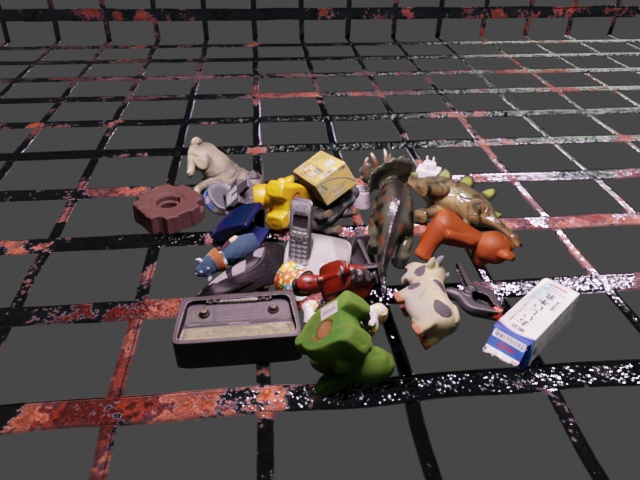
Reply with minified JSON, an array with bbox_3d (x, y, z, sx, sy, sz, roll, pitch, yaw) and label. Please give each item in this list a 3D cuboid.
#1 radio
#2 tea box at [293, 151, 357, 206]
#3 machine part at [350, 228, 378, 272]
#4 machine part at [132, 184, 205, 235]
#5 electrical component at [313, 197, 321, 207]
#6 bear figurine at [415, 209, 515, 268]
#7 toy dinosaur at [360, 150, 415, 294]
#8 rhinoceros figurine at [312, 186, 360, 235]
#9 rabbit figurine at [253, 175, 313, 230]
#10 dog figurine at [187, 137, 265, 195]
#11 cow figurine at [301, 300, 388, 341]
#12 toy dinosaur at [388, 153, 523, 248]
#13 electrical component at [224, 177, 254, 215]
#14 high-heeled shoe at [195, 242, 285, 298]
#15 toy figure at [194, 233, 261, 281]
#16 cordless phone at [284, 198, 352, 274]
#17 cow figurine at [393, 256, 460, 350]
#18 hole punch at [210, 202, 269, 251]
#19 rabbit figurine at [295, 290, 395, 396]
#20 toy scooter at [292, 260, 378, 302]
[{"bbox_3d":[-0.151,0.164,1.005,0.230,0.073,0.131,-2,35,-6],"label":"radio"},{"bbox_3d":[0.010,-0.158,1.350,0.098,0.068,0.170,-36,27,-4],"label":"tea box"},{"bbox_3d":[0.091,0.036,1.197,0.039,0.084,0.139,16,31,-21],"label":"machine part"},{"bbox_3d":[-0.386,-0.082,1.374,0.179,0.056,0.179,2,35,-1],"label":"machine part"},{"bbox_3d":[-0.007,-0.123,1.457,0.102,0.045,0.078,6,63,12],"label":"electrical component"},{"bbox_3d":[0.334,0.014,1.224,0.196,0.131,0.120,30,26,2],"label":"bear figurine"},{"bbox_3d":[0.167,-0.068,1.250,0.131,0.191,0.405,0,33,1],"label":"toy dinosaur"},{"bbox_3d":[0.041,-0.088,1.360,0.112,0.073,0.190,-2,41,47],"label":"rhinoceros figurine"},{"bbox_3d":[-0.115,-0.113,1.379,0.173,0.121,0.162,7,28,35],"label":"rabbit figurine"},{"bbox_3d":[-0.249,-0.196,1.450,0.191,0.172,0.121,-1,45,10],"label":"dog figurine"},{"bbox_3d":[0.051,0.162,1.017,0.167,0.068,0.098,-4,40,-2],"label":"cow figurine"},{"bbox_3d":[0.328,-0.114,1.405,0.472,0.105,0.198,37,40,28],"label":"toy dinosaur"},{"bbox_3d":[-0.193,-0.114,1.337,0.047,0.119,0.075,13,55,-37],"label":"electrical component"},{"bbox_3d":[-0.166,0.080,1.160,0.145,0.086,0.249,-22,8,21],"label":"high-heeled shoe"},{"bbox_3d":[-0.207,0.038,1.193,0.154,0.057,0.064,-27,78,-12],"label":"toy figure"},{"bbox_3d":[-0.002,-0.003,1.156,0.147,0.184,0.089,10,31,13],"label":"cordless phone"},{"bbox_3d":[0.215,0.109,1.060,0.127,0.085,0.195,-26,35,3],"label":"cow figurine"},{"bbox_3d":[-0.194,-0.033,1.282,0.116,0.092,0.142,6,38,14],"label":"hole punch"},{"bbox_3d":[0.050,0.200,0.910,0.159,0.170,0.121,-38,29,17],"label":"rabbit figurine"},{"bbox_3d":[0.047,0.079,1.056,0.184,0.135,0.075,3,68,-33],"label":"toy scooter"}]
